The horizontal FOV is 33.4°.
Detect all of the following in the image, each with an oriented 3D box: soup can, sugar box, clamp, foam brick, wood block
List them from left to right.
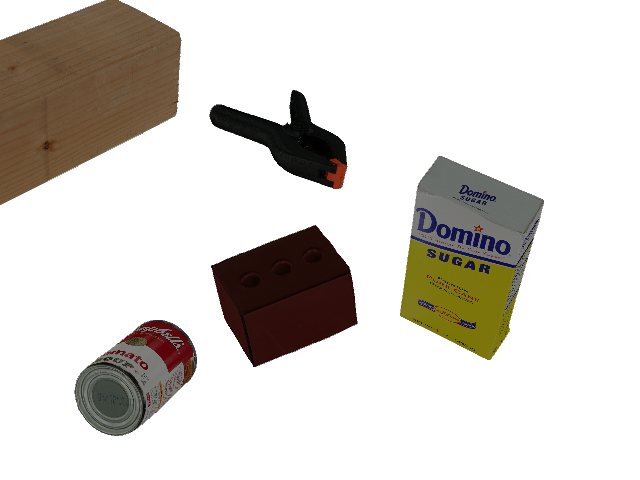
[{"bbox_3d":[-0.223,-0.123,0.910,0.090,0.091,0.205,31,43,24],"label":"wood block"},{"bbox_3d":[-0.160,0.119,0.931,0.069,0.068,0.102,0,17,20],"label":"soup can"},{"bbox_3d":[-0.038,-0.108,1.127,0.120,0.039,0.172,-15,39,-24],"label":"clamp"},{"bbox_3d":[-0.022,0.035,0.690,0.078,0.051,0.053,-22,43,-15],"label":"foam brick"},{"bbox_3d":[0.119,0.019,0.877,0.093,0.048,0.176,25,-33,19],"label":"sugar box"}]
